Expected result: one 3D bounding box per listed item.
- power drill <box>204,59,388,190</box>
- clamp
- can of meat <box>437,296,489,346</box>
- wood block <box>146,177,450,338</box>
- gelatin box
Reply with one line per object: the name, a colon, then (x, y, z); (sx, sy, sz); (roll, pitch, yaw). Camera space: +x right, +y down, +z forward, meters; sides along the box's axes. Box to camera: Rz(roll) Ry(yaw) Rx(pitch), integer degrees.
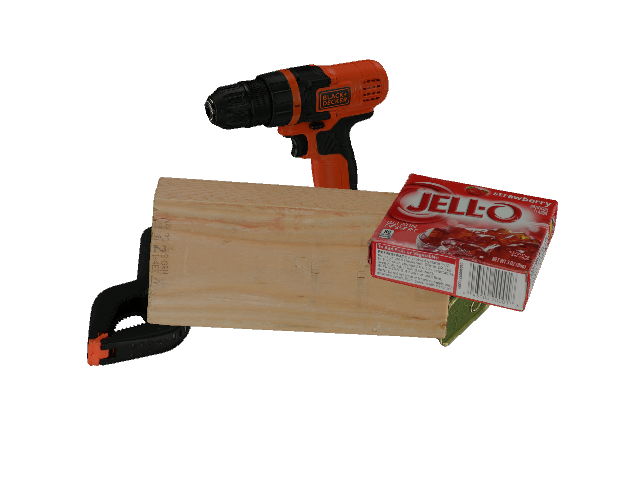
power drill: (-0.020, -0.075, 1.025); (0.184, 0.188, 0.057); (-13, 31, -23)
clamp: (-0.159, 0.054, 1.025); (0.165, 0.036, 0.209); (27, 35, 26)
can of meat: (0.116, 0.047, 1.068); (0.084, 0.057, 0.101); (27, 44, 29)
wood block: (-0.016, 0.012, 0.762); (0.206, 0.090, 0.091); (4, 12, -7)
gelatin box: (0.079, -0.002, 0.591); (0.089, 0.030, 0.073); (13, 37, 18)
